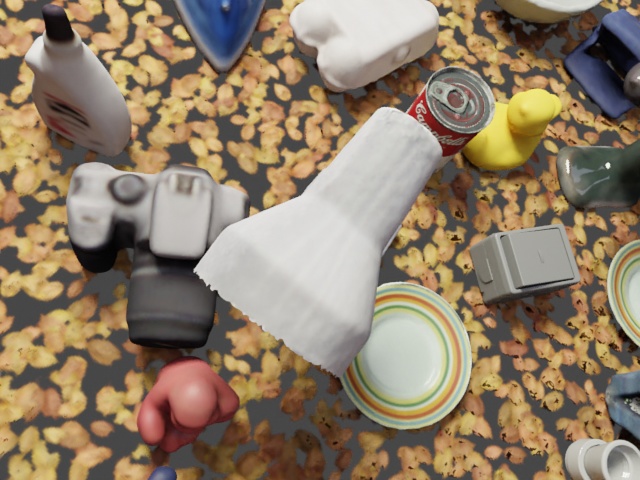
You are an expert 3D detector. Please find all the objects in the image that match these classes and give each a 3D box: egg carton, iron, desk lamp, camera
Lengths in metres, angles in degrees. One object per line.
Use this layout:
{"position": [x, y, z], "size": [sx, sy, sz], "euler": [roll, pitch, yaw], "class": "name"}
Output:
{"position": [0.049, -0.219, 0.594], "size": [0.150, 0.069, 0.107], "euler": [-34, 84, -21], "class": "egg carton"}
{"position": [-0.093, -0.309, 0.546], "size": [0.119, 0.141, 0.258], "euler": [-2, 74, -15], "class": "iron"}
{"position": [0.004, 0.002, 0.437], "size": [0.118, 0.213, 0.203], "euler": [37, 68, -1], "class": "desk lamp"}
{"position": [-0.131, 0.014, 0.459], "size": [0.143, 0.100, 0.137], "euler": [6, 72, -12], "class": "camera"}

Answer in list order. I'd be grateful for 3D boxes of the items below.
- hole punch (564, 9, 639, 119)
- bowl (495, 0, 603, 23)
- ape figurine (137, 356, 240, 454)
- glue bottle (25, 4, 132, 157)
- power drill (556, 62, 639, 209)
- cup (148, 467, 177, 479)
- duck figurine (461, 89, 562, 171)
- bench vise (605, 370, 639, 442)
{"position": [0.358, -0.216, 0.660], "size": [0.101, 0.091, 0.108], "euler": [-37, 85, -21], "class": "hole punch"}
{"position": [0.252, -0.318, 0.673], "size": [0.168, 0.074, 0.167], "euler": [4, 72, -13], "class": "bowl"}
{"position": [-0.099, 0.125, 0.438], "size": [0.078, 0.092, 0.076], "euler": [5, 72, -13], "class": "ape figurine"}
{"position": [-0.193, -0.125, 0.447], "size": [0.078, 0.173, 0.037], "euler": [22, 69, -6], "class": "glue bottle"}
{"position": [0.332, -0.100, 0.555], "size": [0.230, 0.208, 0.075], "euler": [-3, 74, -15], "class": "power drill"}
{"position": [-0.140, 0.210, 0.399], "size": [0.092, 0.095, 0.118], "euler": [34, 68, -2], "class": "cup"}
{"position": [0.202, -0.121, 0.594], "size": [0.105, 0.086, 0.077], "euler": [-22, 80, -19], "class": "duck figurine"}
{"position": [0.329, 0.179, 0.462], "size": [0.122, 0.219, 0.207], "euler": [-13, 77, -17], "class": "bench vise"}
